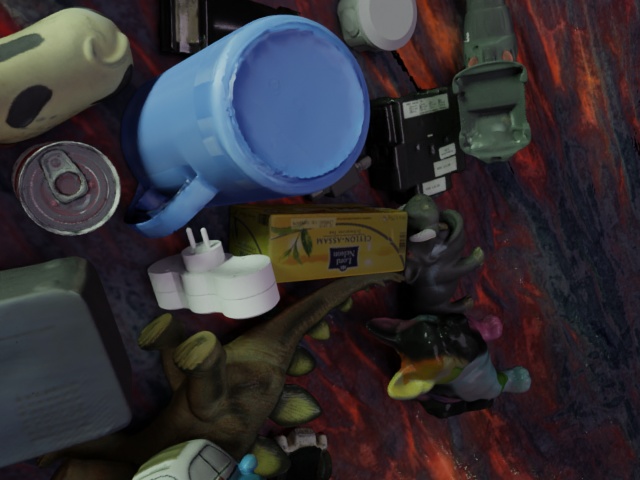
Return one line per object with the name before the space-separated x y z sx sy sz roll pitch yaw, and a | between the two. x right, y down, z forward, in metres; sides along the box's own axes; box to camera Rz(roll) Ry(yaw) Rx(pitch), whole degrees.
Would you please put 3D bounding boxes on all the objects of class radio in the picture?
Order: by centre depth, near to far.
radio | -0.265 0.100 0.387 0.230 0.073 0.131 -14 113 -16

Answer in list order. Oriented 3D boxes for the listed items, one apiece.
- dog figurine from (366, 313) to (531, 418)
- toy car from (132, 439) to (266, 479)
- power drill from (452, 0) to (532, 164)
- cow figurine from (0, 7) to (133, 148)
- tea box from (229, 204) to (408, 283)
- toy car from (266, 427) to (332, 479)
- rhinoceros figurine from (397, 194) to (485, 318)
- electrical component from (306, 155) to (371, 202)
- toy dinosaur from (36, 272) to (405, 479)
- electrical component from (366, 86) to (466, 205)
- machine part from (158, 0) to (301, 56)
dog figurine | 0.127 0.145 0.629 0.219 0.191 0.108 11 54 -39
toy car | -0.107 0.217 0.426 0.109 0.161 0.103 -28 81 8
power drill | 0.197 -0.195 0.629 0.207 0.086 0.231 -72 151 -58
cow figurine | -0.226 -0.105 0.389 0.195 0.127 0.085 -37 114 -24
tea box | -0.001 -0.002 0.571 0.169 0.098 0.068 -4 101 -31
toy car | -0.039 0.318 0.635 0.073 0.056 0.201 9 93 -27
rhinoceros figurine | 0.135 0.025 0.660 0.112 0.073 0.190 -15 131 -5
electrical component | 0.017 -0.085 0.611 0.094 0.021 0.063 -32 114 -23
toy dinosaur | -0.100 0.162 0.541 0.471 0.105 0.198 -42 127 -9
electrical component | 0.115 -0.111 0.649 0.115 0.058 0.134 -17 108 -27
machine part | -0.086 -0.208 0.514 0.139 0.039 0.084 -8 95 -29
